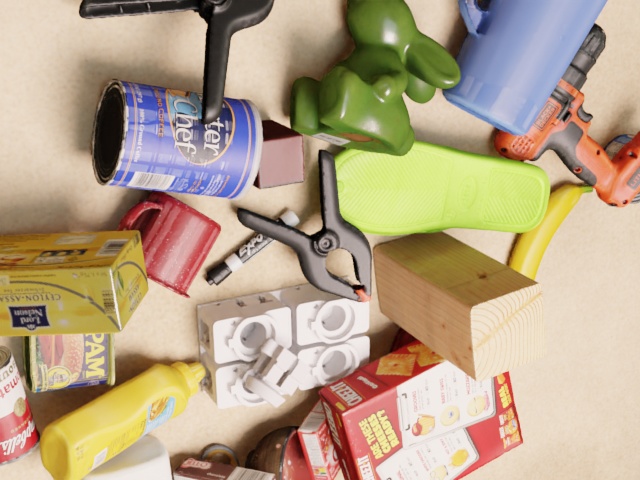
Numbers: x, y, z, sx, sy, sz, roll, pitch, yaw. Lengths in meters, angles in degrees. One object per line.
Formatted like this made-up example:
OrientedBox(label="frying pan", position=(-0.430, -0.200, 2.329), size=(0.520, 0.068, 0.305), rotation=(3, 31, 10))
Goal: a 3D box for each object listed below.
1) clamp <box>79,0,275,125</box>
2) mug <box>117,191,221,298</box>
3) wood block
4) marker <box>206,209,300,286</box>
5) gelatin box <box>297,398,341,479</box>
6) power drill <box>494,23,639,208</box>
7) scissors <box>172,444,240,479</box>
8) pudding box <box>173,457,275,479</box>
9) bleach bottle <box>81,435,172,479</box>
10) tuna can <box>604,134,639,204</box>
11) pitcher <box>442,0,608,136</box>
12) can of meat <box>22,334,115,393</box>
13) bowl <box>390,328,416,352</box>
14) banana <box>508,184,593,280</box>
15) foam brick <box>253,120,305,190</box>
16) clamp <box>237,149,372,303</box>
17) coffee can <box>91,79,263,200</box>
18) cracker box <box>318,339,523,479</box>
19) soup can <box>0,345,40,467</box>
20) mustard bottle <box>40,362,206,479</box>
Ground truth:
OrientedBox(label="clamp", position=(-0.116, -0.231, 1.023), size=(0.164, 0.036, 0.209), rotation=(36, 66, -6))
OrientedBox(label="mug", position=(-0.158, -0.002, 1.069), size=(0.117, 0.093, 0.081), rotation=(34, 85, -53))
OrientedBox(label="wood block", position=(0.150, 0.065, 1.185), size=(0.090, 0.206, 0.090), rotation=(-17, 114, -21))
OrientedBox(label="marker", position=(-0.074, 0.010, 1.161), size=(0.121, 0.020, 0.020), rotation=(-38, 120, -10))
OrientedBox(label="gelatin box", position=(0.011, 0.227, 1.246), size=(0.089, 0.030, 0.073), rotation=(-49, 131, -53))
OrientedBox(label="power drill", position=(0.323, -0.139, 1.265), size=(0.187, 0.057, 0.184), rotation=(32, 104, -17))
OrientedBox(label="scissors", position=(-0.092, 0.307, 1.256), size=(0.201, 0.016, 0.096), rotation=(34, 90, -32))
OrientedBox(label="pudding box", position=(-0.103, 0.295, 1.175), size=(0.039, 0.114, 0.090), rotation=(-41, 133, -56))
OrientedBox(label="bleach bottle", position=(-0.207, 0.345, 1.184), size=(0.102, 0.068, 0.251), rotation=(-11, 114, -23))
OrientedBox(label="tuna can", position=(0.394, -0.091, 1.357), size=(0.086, 0.034, 0.086), rotation=(-9, 111, -24))
OrientedBox(label="pitcher", position=(0.225, -0.247, 1.168), size=(0.243, 0.149, 0.144), rotation=(-63, 163, 8))
OrientedBox(label="can of meat", position=(-0.255, 0.101, 1.079), size=(0.083, 0.057, 0.102), rotation=(-5, 109, -23))
OrientedBox(label="bowl", position=(0.166, 0.149, 1.311), size=(0.161, 0.055, 0.162), rotation=(-9, 111, -25))
OrientedBox(label="banana", position=(0.275, 0.006, 1.327), size=(0.069, 0.037, 0.198), rotation=(29, 92, -29))
OrientedBox(label="foam brick", position=(-0.056, -0.089, 1.103), size=(0.051, 0.078, 0.053), rotation=(-12, 113, -25))
OrientedBox(label="clamp", position=(-0.008, 0.001, 1.148), size=(0.120, 0.039, 0.171), rotation=(-26, 100, 6))
OrientedBox(label="coffee can", position=(-0.140, -0.096, 1.043), size=(0.140, 0.103, 0.103), rotation=(5, 104, -28))
OrientedBox(label="cracker box", position=(0.119, 0.203, 1.228), size=(0.213, 0.072, 0.164), rotation=(-24, 117, -18))
OrientedBox(label="soup can", position=(-0.324, 0.164, 1.057), size=(0.068, 0.069, 0.102), rotation=(-20, 116, -20))
OrientedBox(label="mustard bottle", position=(-0.196, 0.179, 1.113), size=(0.191, 0.058, 0.096), rotation=(-29, 157, -37))
